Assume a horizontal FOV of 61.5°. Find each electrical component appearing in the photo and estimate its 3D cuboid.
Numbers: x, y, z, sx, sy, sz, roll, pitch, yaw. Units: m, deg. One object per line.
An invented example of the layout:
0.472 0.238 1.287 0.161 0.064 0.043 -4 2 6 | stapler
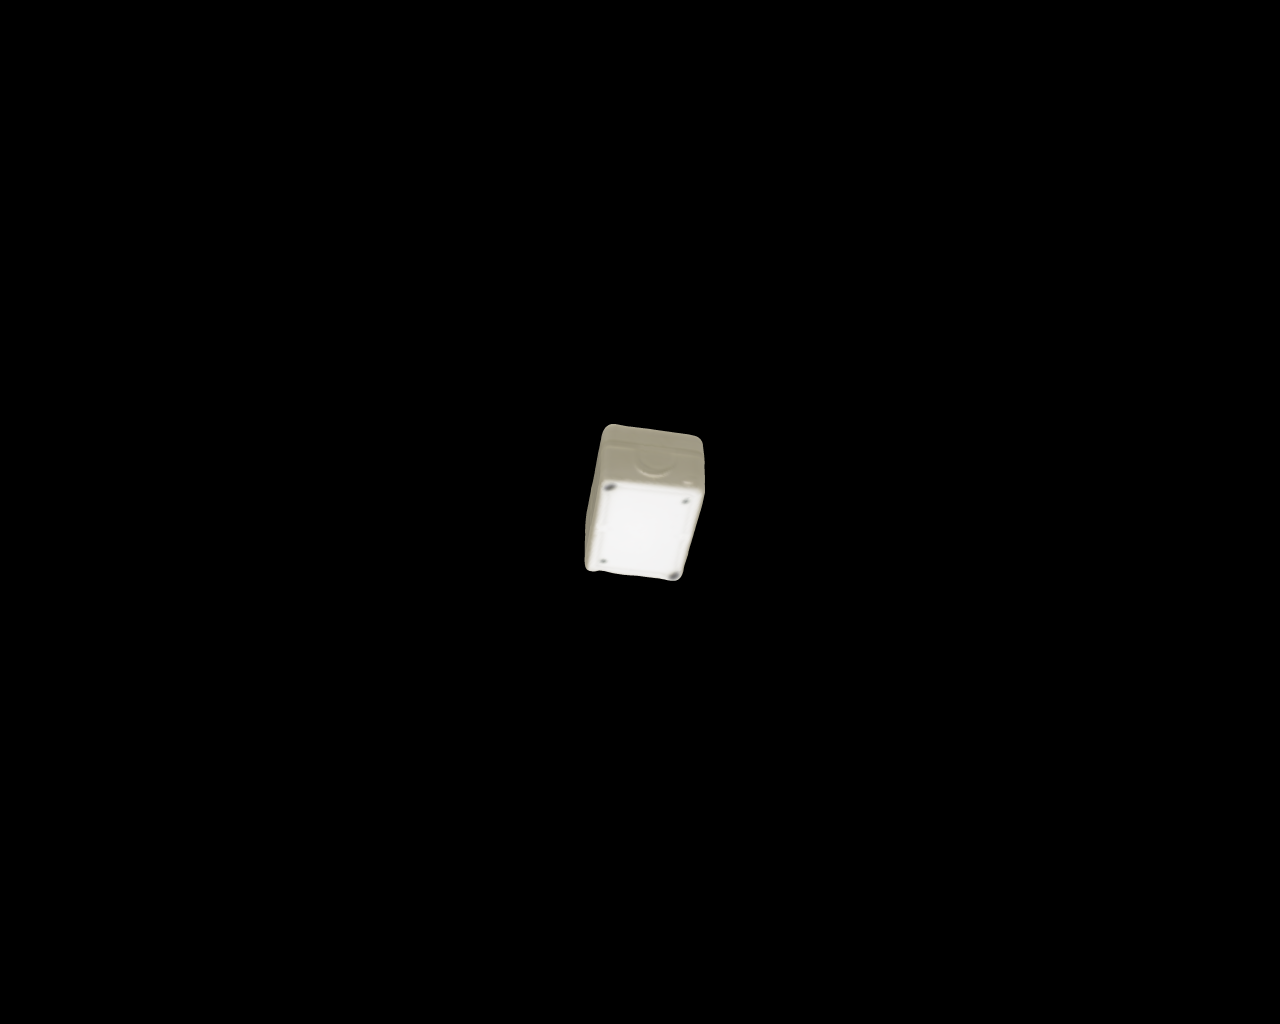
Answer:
0.001 -0.003 0.650 0.062 0.096 0.061 7 43 -7 | electrical component
